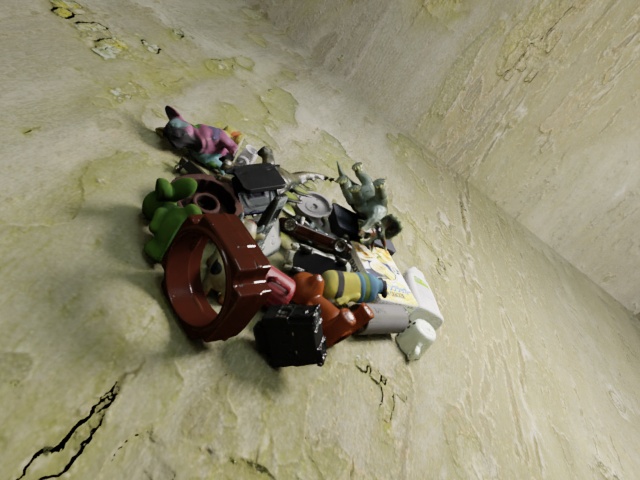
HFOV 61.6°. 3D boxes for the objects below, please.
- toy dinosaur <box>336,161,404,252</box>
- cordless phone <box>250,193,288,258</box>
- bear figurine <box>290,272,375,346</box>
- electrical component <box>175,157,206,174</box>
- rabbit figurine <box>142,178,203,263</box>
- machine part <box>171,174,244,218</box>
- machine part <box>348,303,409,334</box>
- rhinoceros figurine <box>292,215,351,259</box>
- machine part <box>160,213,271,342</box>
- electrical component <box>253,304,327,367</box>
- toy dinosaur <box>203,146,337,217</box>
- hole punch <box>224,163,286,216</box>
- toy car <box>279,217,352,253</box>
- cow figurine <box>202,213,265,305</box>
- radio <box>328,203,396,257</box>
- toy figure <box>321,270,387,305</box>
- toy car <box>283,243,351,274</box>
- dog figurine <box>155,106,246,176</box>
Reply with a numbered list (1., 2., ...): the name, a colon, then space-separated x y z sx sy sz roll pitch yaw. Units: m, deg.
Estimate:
1. toy dinosaur: 0.138 -0.109 1.597 0.405 0.131 0.192 -108 179 -63
2. cordless phone: -0.117 -0.045 1.262 0.089 0.184 0.146 41 27 11
3. bear figurine: 0.008 0.134 1.215 0.120 0.132 0.196 -1 54 -53
4. electrical component: -0.319 -0.166 1.348 0.102 0.045 0.078 42 -2 -2
5. rabbit figurine: -0.313 -0.053 1.091 0.121 0.159 0.170 -8 38 -44
6. machine part: -0.265 -0.075 1.228 0.179 0.056 0.179 20 43 -20
7. machine part: 0.145 0.197 1.343 0.243 0.079 0.079 10 39 -46
8. rhinoceros figurine: -0.003 -0.004 1.478 0.190 0.073 0.112 35 37 -13
9. machine part: -0.195 0.066 0.973 0.087 0.201 0.201 -5 51 -49
10. electrical component: -0.059 0.186 1.041 0.058 0.134 0.114 -56 138 -66
11. toy dinosaur: -0.128 -0.148 1.462 0.198 0.105 0.471 50 43 11
12. hole punch: -0.152 -0.125 1.312 0.142 0.092 0.116 -13 46 -21
13. toy car: -0.015 -0.007 1.376 0.202 0.053 0.089 23 -3 -6
14. cow figurine: -0.182 0.028 1.126 0.085 0.127 0.195 34 31 -19
15. radio: 0.114 -0.017 1.638 0.229 0.073 0.131 24 30 -31
16. toy figure: 0.079 0.116 1.336 0.180 0.082 0.089 -4 79 -21
17. toy car: -0.007 0.062 1.354 0.201 0.073 0.056 19 1 -34
18. dog figurine: -0.323 -0.278 1.443 0.219 0.108 0.192 30 29 -13
